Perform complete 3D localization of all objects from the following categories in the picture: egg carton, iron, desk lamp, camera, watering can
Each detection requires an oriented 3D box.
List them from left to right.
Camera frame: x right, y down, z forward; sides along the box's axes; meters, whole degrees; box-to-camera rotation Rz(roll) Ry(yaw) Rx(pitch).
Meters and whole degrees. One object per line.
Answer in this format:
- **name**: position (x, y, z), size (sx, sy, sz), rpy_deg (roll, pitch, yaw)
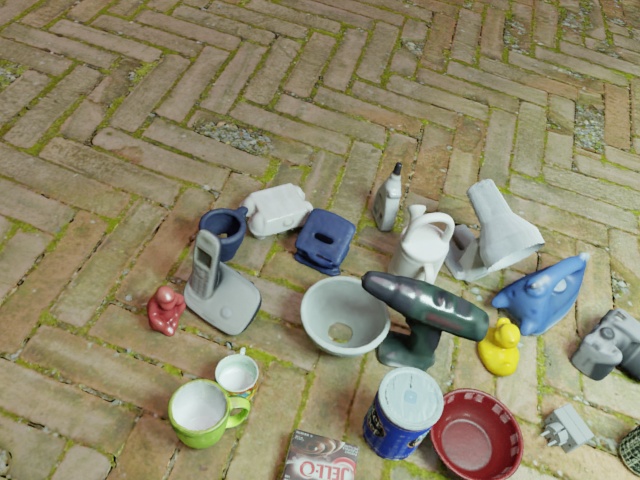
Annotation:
- **egg carton**: position (-0.091, -0.060, 1.224), size (0.150, 0.069, 0.107), rpy_deg (-18, 56, -23)
- **watering can**: position (0.200, 0.007, 1.138), size (0.101, 0.194, 0.172), rpy_deg (-17, 55, -22)
- **desk lamp**: position (0.332, -0.005, 1.159), size (0.118, 0.213, 0.203), rpy_deg (-16, 55, -21)
- **iron**: position (0.475, 0.083, 1.158), size (0.259, 0.141, 0.118), rpy_deg (-27, 60, -28)
- **camera**: position (0.583, 0.212, 1.097), size (0.143, 0.101, 0.136), rpy_deg (-33, 63, -31)

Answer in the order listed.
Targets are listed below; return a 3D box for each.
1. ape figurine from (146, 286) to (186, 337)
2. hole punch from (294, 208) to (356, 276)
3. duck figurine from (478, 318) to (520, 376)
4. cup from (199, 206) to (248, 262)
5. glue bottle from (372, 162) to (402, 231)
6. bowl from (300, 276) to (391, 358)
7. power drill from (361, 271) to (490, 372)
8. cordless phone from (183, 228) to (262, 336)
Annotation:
- **ape figurine**: position (-0.278, 0.118, 1.029), size (0.078, 0.092, 0.076), rpy_deg (-31, 62, -30)
- **hole punch**: position (0.011, 0.004, 1.174), size (0.108, 0.091, 0.101), rpy_deg (23, 51, 10)
- **duck figurine**: position (0.347, 0.197, 1.078), size (0.077, 0.086, 0.104), rpy_deg (6, 50, -5)
- **cup**: position (-0.187, -0.010, 1.149), size (0.091, 0.095, 0.118), rpy_deg (32, 53, 16)
- **glue bottle**: position (0.151, -0.100, 1.231), size (0.037, 0.173, 0.078), rpy_deg (-5, 52, -13)
- **bowl**: position (0.042, 0.154, 1.067), size (0.167, 0.075, 0.167), rpy_deg (5, 50, -6)
- **power drill**: position (0.167, 0.148, 1.007), size (0.229, 0.208, 0.075), rpy_deg (13, 50, 1)
- **cordless phone**: position (-0.173, 0.073, 1.024), size (0.147, 0.185, 0.094), rpy_deg (29, 52, 14)
